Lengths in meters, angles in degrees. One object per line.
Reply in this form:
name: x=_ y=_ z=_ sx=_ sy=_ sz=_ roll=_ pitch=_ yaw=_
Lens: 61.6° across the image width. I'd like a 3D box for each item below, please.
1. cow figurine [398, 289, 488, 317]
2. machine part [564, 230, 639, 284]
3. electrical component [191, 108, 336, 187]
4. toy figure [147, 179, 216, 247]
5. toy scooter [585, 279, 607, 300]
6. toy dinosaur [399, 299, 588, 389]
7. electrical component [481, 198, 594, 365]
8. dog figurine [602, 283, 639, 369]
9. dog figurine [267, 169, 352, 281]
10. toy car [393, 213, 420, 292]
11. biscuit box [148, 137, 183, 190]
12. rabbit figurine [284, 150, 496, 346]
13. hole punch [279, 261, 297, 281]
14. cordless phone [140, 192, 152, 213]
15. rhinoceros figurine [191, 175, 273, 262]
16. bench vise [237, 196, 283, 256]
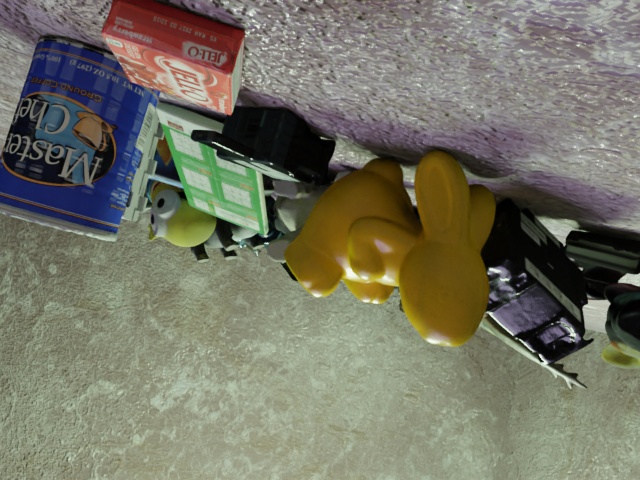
cow figurine: x=0.145 y=0.023 z=0.587 sx=0.127 sy=0.085 sz=0.195 roll=30 pitch=-157 yaw=-8
machine part: x=0.301 y=0.018 z=0.567 sx=0.084 sy=0.039 sz=0.138 roll=8 pitch=171 yaw=28
electrical component: x=-0.051 y=-0.084 z=0.456 sx=0.075 sy=0.047 sz=0.119 roll=12 pitch=174 yaw=42
toy figure: x=-0.199 y=-0.063 z=0.763 sx=0.089 sy=0.082 sz=0.180 roll=-1 pitch=-146 yaw=-19
toy scooter: x=0.330 y=0.060 z=0.811 sx=0.184 sy=0.075 sz=0.135 roll=11 pitch=176 yaw=11
toy dinosaur: x=0.225 y=0.088 z=0.871 sx=0.198 sy=0.105 sz=0.472 roll=21 pitch=-165 yaw=-20
electrical component: x=0.190 y=0.030 z=0.500 sx=0.115 sy=0.058 sz=0.134 roll=44 pitch=-146 yaw=-10
dog figurine: x=0.389 y=0.090 z=0.508 sx=0.191 sy=0.108 sz=0.219 roll=8 pitch=175 yaw=-35
dog figurine: x=0.020 y=-0.035 z=0.673 sx=0.172 sy=0.121 sz=0.190 roll=17 pitch=-169 yaw=1
toy car: x=0.146 y=0.010 z=0.745 sx=0.162 sy=0.109 sz=0.103 roll=5 pitch=-162 yaw=6
biscuit box: x=-0.189 y=-0.103 z=0.662 sx=0.202 sy=0.062 sz=0.059 roll=18 pitch=176 yaw=-30
rabbit figurine: x=0.080 y=0.012 z=0.454 sx=0.121 sy=0.162 sz=0.173 roll=30 pitch=-168 yaw=-42
hole punch: x=-0.002 y=-0.002 z=0.823 sx=0.116 sy=0.092 sz=0.142 roll=-9 pitch=145 yaw=11
cordless phone: x=-0.269 y=-0.076 z=0.864 sx=0.184 sy=0.088 sz=0.146 roll=21 pitch=-161 yaw=28
rhinoceros figurine: x=-0.128 y=-0.035 z=0.800 sx=0.073 sy=0.112 sz=0.190 roll=-2 pitch=159 yaw=-43
bench vise: x=-0.124 y=-0.042 z=0.949 sx=0.241 sy=0.129 sz=0.223 roll=36 pitch=-173 yaw=5
